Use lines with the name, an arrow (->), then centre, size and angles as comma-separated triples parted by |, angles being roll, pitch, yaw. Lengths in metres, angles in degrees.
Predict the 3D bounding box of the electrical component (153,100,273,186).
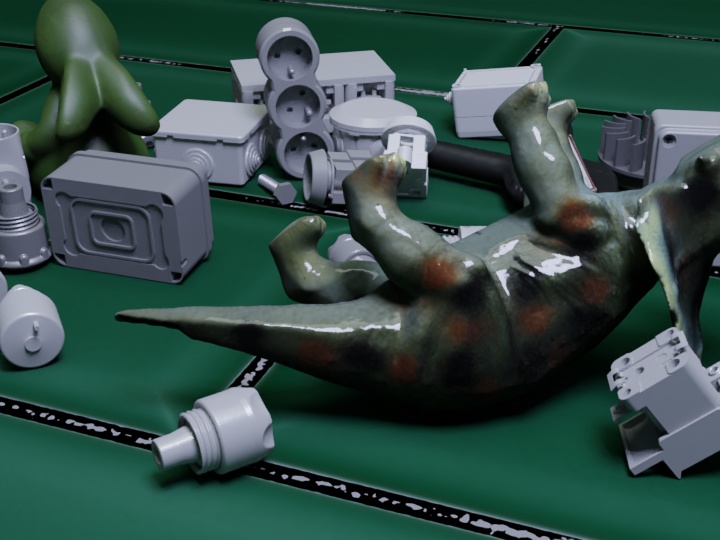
electrical component -> -0.133, -0.116, 0.979 | 0.100, 0.048, 0.099 | 6, 28, 12

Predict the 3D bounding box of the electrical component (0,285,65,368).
electrical component -> -0.218, 0.032, 0.703 | 0.040, 0.040, 0.078 | -11, 29, -20

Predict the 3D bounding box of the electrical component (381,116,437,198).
electrical component -> 0.040, -0.098, 0.922 | 0.048, 0.066, 0.055 | 3, 61, 6

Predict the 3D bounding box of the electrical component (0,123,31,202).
electrical component -> -0.285, -0.068, 0.857 | 0.043, 0.077, 0.079 | -13, 30, -24

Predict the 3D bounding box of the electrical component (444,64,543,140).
electrical component -> 0.131, -0.163, 1.062 | 0.096, 0.061, 0.061 | 0, 27, 19

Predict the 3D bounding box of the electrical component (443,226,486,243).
electrical component -> 0.082, -0.010, 0.778 | 0.081, 0.043, 0.043 | 0, 27, 0

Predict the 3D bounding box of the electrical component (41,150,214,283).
electrical component -> -0.172, -0.042, 0.806 | 0.113, 0.078, 0.057 | 9, 31, 17

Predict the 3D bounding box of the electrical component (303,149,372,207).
electrical component -> -0.017, -0.077, 0.908 | 0.055, 0.048, 0.066 | 1, 26, -14

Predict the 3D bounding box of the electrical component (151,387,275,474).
electrical component -> -0.081, 0.091, 0.584 | 0.062, 0.043, 0.043 | -17, 31, -27

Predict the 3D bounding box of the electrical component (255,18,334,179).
electrical component -> -0.060, -0.157, 0.962 | 0.052, 0.138, 0.073 | -12, 28, -5

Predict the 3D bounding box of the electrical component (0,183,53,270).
electrical component -> -0.258, -0.034, 0.807 | 0.048, 0.062, 0.048 | 0, 27, 0

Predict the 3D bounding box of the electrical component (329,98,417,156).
electrical component -> 0.012, -0.125, 0.993 | 0.080, 0.051, 0.080 | 0, 27, 0

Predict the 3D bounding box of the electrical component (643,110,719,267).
electrical component -> 0.268, -0.060, 0.803 | 0.109, 0.108, 0.056 | 4, 25, 8

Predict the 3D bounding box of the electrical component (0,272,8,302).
electrical component -> -0.273, 0.008, 0.746 | 0.045, 0.045, 0.055 | -17, 32, -29

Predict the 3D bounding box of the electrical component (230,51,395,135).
electrical component -> -0.048, -0.172, 1.072 | 0.150, 0.061, 0.089 | -6, 28, -12

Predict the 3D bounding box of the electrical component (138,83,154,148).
electrical component -> -0.212, -0.148, 1.029 | 0.035, 0.061, 0.035 | 0, 27, 0

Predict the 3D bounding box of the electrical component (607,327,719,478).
electrical component -> 0.172, 0.070, 0.584 | 0.081, 0.063, 0.042 | -35, 21, 19

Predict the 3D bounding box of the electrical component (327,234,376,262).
electrical component -> 0.000, 0.000, 0.769 | 0.035, 0.035, 0.061 | -9, 31, -17
